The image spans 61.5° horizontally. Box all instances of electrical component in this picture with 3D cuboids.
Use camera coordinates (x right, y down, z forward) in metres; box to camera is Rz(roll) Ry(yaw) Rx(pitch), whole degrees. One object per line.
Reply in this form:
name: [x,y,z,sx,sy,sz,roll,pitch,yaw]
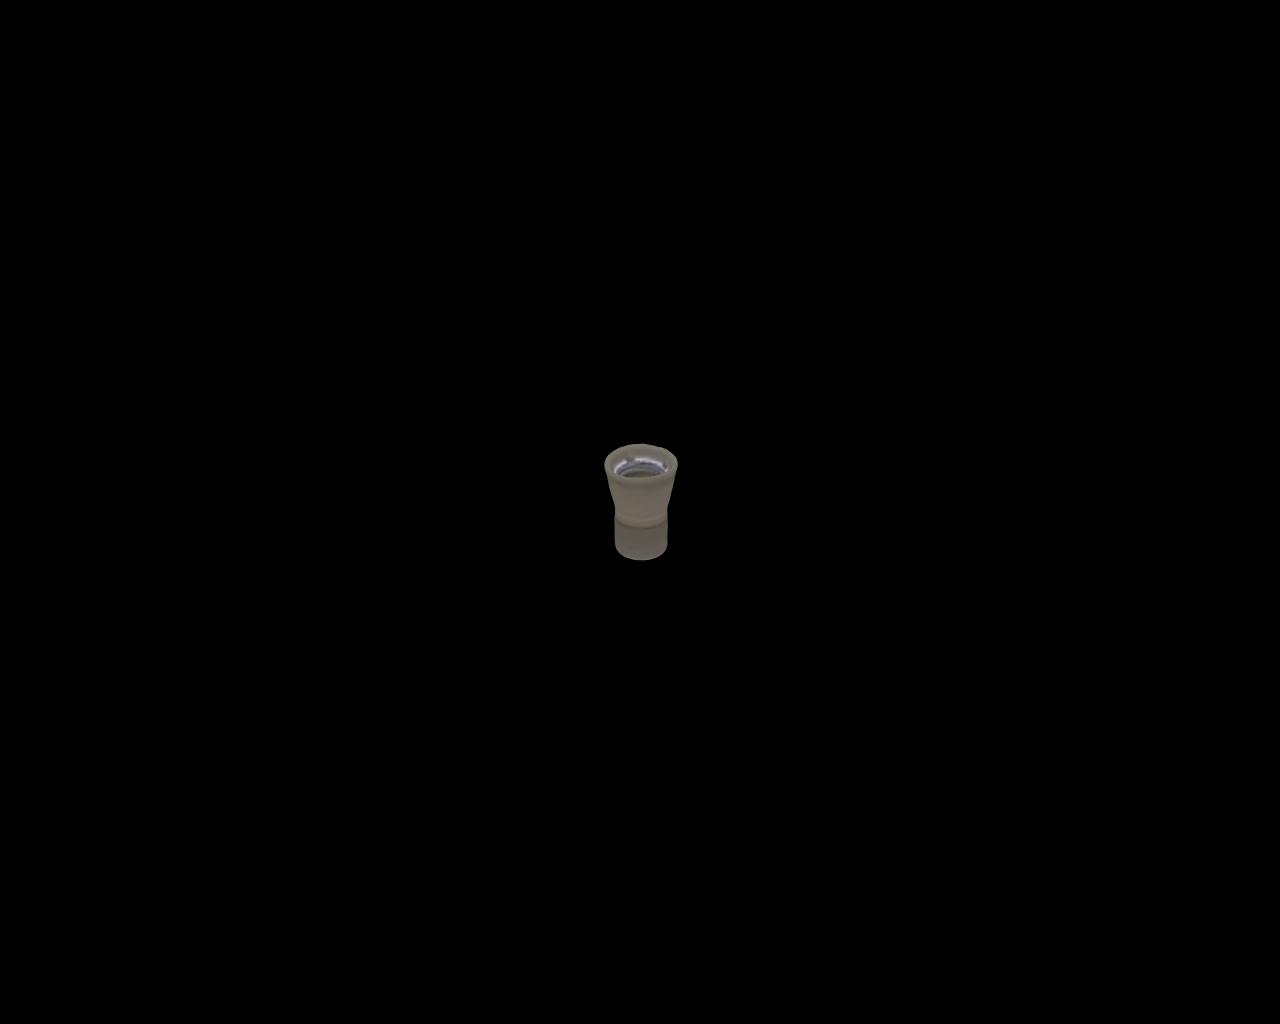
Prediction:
electrical component: [0.001,-0.003,0.650,0.044,0.065,0.044,0,30,0]
